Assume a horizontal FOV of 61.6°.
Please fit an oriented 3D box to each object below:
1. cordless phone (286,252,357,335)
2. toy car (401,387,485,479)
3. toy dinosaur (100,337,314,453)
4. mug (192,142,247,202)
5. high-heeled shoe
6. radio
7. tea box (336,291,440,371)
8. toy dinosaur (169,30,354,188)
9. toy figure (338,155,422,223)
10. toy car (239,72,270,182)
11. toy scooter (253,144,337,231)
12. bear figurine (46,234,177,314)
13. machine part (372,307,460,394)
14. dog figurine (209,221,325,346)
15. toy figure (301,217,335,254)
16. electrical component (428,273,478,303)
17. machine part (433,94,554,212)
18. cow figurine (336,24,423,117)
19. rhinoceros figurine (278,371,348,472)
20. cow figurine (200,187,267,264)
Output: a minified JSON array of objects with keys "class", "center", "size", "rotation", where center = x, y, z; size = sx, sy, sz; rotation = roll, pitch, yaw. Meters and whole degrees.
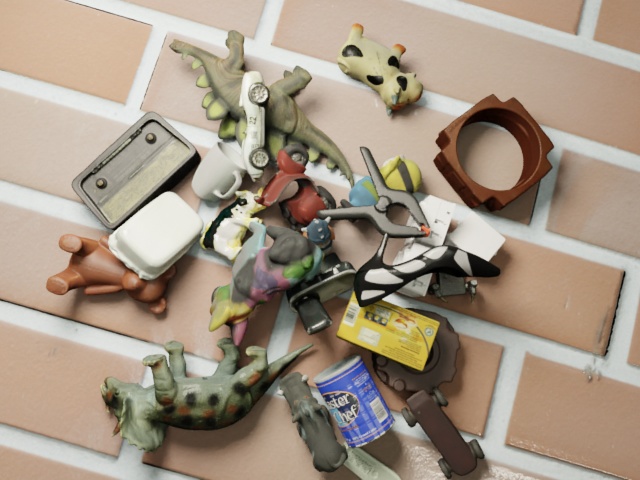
[{"class":"cordless phone","center":[0.015,0.105,0.996],"size":[0.147,0.184,0.088],"rotation":[-24,109,-5]},{"class":"toy car","center":[0.233,0.365,1.027],"size":[0.089,0.053,0.202],"rotation":[-35,100,8]},{"class":"toy dinosaur","center":[-0.210,0.288,1.004],"size":[0.405,0.131,0.192],"rotation":[1,99,-10]},{"class":"mug","center":[-0.197,-0.120,1.060],"size":[0.107,0.080,0.110],"rotation":[-45,59,19]},{"class":"high-heeled shoe","center":[0.188,0.077,0.958],"size":[0.249,0.086,0.145],"rotation":[15,85,4]},{"class":"radio","center":[-0.362,-0.136,1.066],"size":[0.229,0.073,0.131],"rotation":[-44,87,-8]},{"class":"tea box","center":[0.124,0.168,1.000],"size":[0.170,0.068,0.098],"rotation":[23,79,6]},{"class":"toy dinosaur","center":[-0.103,-0.262,1.086],"size":[0.471,0.105,0.198],"rotation":[29,90,-4]},{"class":"toy figure","center":[0.123,-0.099,1.084],"size":[0.180,0.082,0.089],"rotation":[-39,105,-14]},{"class":"toy car","center":[-0.123,-0.209,1.003],"size":[0.056,0.073,0.201],"rotation":[-1,97,-9]},{"class":"toy scooter","center":[-0.054,-0.083,1.041],"size":[0.135,0.075,0.183],"rotation":[-41,123,-16]},{"class":"bear figurine","center":[-0.384,0.069,1.014],"size":[0.196,0.132,0.120],"rotation":[21,93,6]},{"class":"machine part","center":[0.189,0.217,1.058],"size":[0.179,0.056,0.179],"rotation":[1,82,-4]},{"class":"dog figurine","center":[-0.110,0.087,0.976],"size":[0.192,0.108,0.219],"rotation":[13,70,42]},{"class":"toy figure","center":[-0.001,-0.005,1.027],"size":[0.058,0.154,0.064],"rotation":[39,81,5]},{"class":"electrical component","center":[0.270,0.088,1.084],"size":[0.102,0.045,0.078],"rotation":[1,84,-3]},{"class":"machine part","center":[0.352,-0.175,1.102],"size":[0.201,0.087,0.201],"rotation":[-37,86,-5]},{"class":"cow figurine","center":[0.125,-0.344,1.114],"size":[0.195,0.085,0.127],"rotation":[28,76,-2]},{"class":"rhinoceros figurine","center":[-0.018,0.339,1.001],"size":[0.073,0.112,0.190],"rotation":[-29,69,-2]},{"class":"cow figurine","center":[-0.165,-0.042,1.070],"size":[0.098,0.068,0.167],"rotation":[27,81,7]}]
